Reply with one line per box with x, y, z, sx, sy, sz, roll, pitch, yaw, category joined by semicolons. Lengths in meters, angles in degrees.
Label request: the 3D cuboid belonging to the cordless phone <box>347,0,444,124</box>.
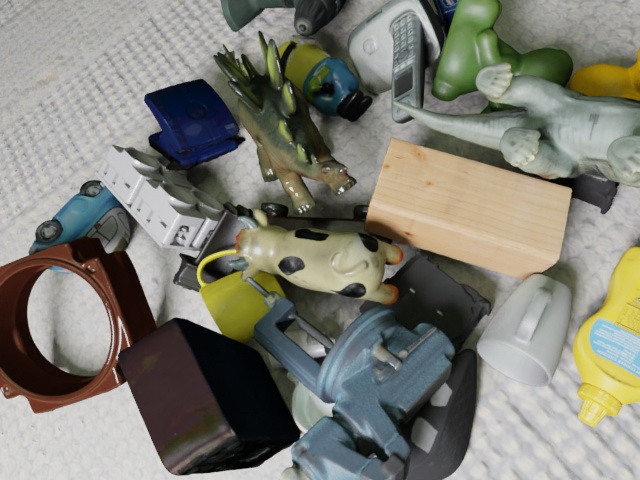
0.102;-0.230;0.748;0.147;0.088;0.184;-18;59;50;cordless phone

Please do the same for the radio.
-0.105;0.171;0.573;0.073;0.229;0.131;-34;65;2;radio

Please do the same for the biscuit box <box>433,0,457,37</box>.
0.198;-0.405;0.830;0.059;0.062;0.203;-16;62;12;biscuit box

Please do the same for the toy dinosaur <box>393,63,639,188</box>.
0.289;-0.104;0.569;0.405;0.192;0.131;27;95;40;toy dinosaur

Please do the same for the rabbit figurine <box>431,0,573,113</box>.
0.244;-0.224;0.707;0.170;0.121;0.159;16;75;8;rabbit figurine

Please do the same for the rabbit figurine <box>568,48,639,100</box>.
0.399;-0.185;0.653;0.173;0.121;0.162;-8;73;30;rabbit figurine

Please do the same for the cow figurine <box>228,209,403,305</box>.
-0.017;0.021;0.619;0.195;0.127;0.085;8;81;36;cow figurine

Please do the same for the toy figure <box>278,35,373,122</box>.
-0.004;-0.243;0.813;0.089;0.082;0.180;-38;63;-4;toy figure

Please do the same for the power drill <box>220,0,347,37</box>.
-0.057;-0.387;0.866;0.208;0.085;0.232;3;45;31;power drill

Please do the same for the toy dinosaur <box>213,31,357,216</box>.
-0.064;-0.176;0.734;0.105;0.198;0.472;-29;32;-7;toy dinosaur

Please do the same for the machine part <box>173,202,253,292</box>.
-0.137;0.014;0.727;0.139;0.084;0.039;-57;20;7;machine part

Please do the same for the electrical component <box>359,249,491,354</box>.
0.116;0.094;0.632;0.115;0.058;0.134;38;81;30;electrical component

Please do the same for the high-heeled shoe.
0.073;0.218;0.588;0.145;0.086;0.249;11;61;39;high-heeled shoe

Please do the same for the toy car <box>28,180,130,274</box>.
-0.345;-0.007;0.813;0.103;0.109;0.161;36;68;3;toy car

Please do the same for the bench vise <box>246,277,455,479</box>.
0.009;0.138;0.546;0.241;0.128;0.223;35;70;32;bench vise

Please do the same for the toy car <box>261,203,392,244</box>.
-0.001;-0.002;0.716;0.202;0.053;0.089;2;77;20;toy car

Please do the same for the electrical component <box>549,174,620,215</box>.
0.312;-0.091;0.657;0.119;0.047;0.075;27;77;27;electrical component

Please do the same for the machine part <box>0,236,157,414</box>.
-0.335;0.111;0.708;0.201;0.087;0.201;-20;90;9;machine part

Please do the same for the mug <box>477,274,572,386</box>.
0.227;0.085;0.577;0.081;0.109;0.107;20;61;30;mug

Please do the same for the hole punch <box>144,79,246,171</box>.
-0.194;-0.177;0.816;0.142;0.092;0.116;-28;52;-36;hole punch
